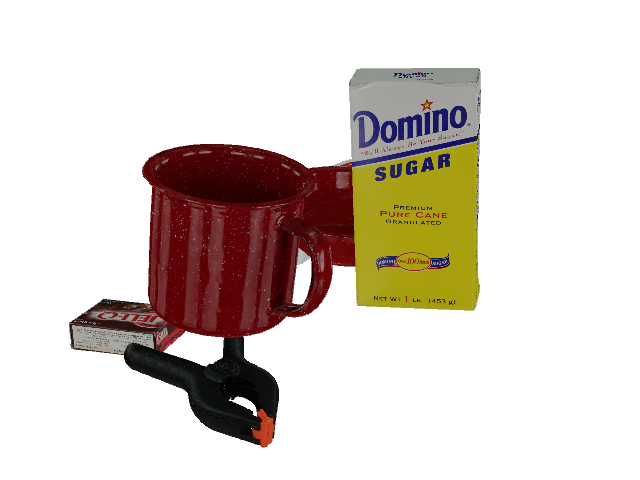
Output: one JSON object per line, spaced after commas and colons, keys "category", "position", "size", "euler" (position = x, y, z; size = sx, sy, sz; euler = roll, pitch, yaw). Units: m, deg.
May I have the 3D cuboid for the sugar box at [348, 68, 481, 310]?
{"category": "sugar box", "position": [0.071, -0.037, 0.786], "size": [0.093, 0.176, 0.048], "euler": [1, 24, 11]}

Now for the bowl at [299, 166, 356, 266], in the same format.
{"category": "bowl", "position": [0.025, -0.019, 1.097], "size": [0.162, 0.055, 0.162], "euler": [4, 28, -2]}

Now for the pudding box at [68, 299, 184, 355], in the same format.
{"category": "pudding box", "position": [-0.230, 0.105, 1.279], "size": [0.114, 0.039, 0.090], "euler": [3, 15, 15]}

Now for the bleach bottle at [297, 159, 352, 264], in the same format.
{"category": "bleach bottle", "position": [0.025, -0.060, 1.355], "size": [0.103, 0.068, 0.250], "euler": [25, 43, 34]}

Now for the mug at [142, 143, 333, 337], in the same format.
{"category": "mug", "position": [-0.043, 0.004, 0.581], "size": [0.117, 0.081, 0.093], "euler": [20, 27, 29]}

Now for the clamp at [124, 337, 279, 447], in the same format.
{"category": "clamp", "position": [-0.084, 0.120, 0.965], "size": [0.120, 0.039, 0.172], "euler": [-30, 47, -31]}
